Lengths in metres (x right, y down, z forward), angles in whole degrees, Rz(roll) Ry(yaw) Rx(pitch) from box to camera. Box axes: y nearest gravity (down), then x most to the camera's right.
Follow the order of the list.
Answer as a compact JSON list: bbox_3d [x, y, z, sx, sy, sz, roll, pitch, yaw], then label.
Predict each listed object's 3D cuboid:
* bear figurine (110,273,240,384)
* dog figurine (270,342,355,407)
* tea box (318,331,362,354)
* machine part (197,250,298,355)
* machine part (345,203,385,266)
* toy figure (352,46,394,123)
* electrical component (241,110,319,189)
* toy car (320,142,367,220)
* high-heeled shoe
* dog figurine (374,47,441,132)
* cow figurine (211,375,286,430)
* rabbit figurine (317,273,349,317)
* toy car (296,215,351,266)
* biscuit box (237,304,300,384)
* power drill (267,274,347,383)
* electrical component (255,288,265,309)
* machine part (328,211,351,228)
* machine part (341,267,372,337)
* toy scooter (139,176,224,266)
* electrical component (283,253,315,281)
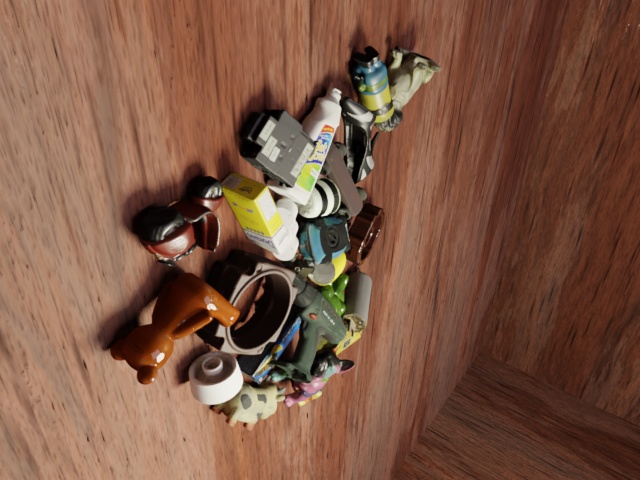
[{"bbox_3d":[-0.256,0.159,0.946,0.196,0.120,0.131,-56,152,-15],"label":"bear figurine"},{"bbox_3d":[-0.004,0.336,1.388,0.219,0.108,0.191,-35,156,19],"label":"dog figurine"},{"bbox_3d":[0.039,0.260,1.520,0.169,0.098,0.068,-23,130,-53],"label":"tea box"},{"bbox_3d":[-0.148,0.133,1.116,0.201,0.087,0.201,23,91,-56],"label":"machine part"},{"bbox_3d":[0.119,-0.016,1.466,0.179,0.056,0.179,-55,161,-30],"label":"machine part"},{"bbox_3d":[0.121,-0.347,1.228,0.082,0.089,0.180,-16,146,3],"label":"toy figure"},{"bbox_3d":[-0.082,-0.180,1.021,0.134,0.058,0.115,38,75,-35],"label":"electrical component"},{"bbox_3d":[0.048,-0.141,1.275,0.089,0.053,0.201,-50,129,-27],"label":"toy car"},{"bbox_3d":[0.074,-0.226,1.251,0.145,0.086,0.248,-60,150,0],"label":"high-heeled shoe"},{"bbox_3d":[0.206,-0.375,1.362,0.172,0.121,0.190,-20,141,-48],"label":"dog figurine"},{"bbox_3d":[-0.162,0.387,1.301,0.127,0.086,0.194,-55,148,-7],"label":"cow figurine"},{"bbox_3d":[0.015,0.156,1.424,0.170,0.121,0.159,-28,129,-73],"label":"rabbit figurine"},{"bbox_3d":[-0.003,-0.004,1.256,0.161,0.103,0.109,-24,106,-53],"label":"toy car"},{"bbox_3d":[-0.116,0.239,1.286,0.202,0.063,0.059,-53,150,-22],"label":"biscuit box"},{"bbox_3d":[-0.044,0.209,1.240,0.231,0.086,0.207,43,52,-32],"label":"power drill"},{"bbox_3d":[-0.124,0.148,1.250,0.063,0.021,0.093,-46,145,-31],"label":"electrical component"},{"bbox_3d":[0.040,-0.044,1.367,0.084,0.039,0.138,-53,151,-7],"label":"machine part"},{"bbox_3d":[0.102,0.173,1.514,0.243,0.079,0.079,-76,166,-49],"label":"machine part"},{"bbox_3d":[-0.225,-0.015,0.920,0.184,0.075,0.135,-45,146,-40],"label":"toy scooter"},{"bbox_3d":[-0.052,0.069,1.293,0.078,0.045,0.102,-49,155,24],"label":"electrical component"}]
